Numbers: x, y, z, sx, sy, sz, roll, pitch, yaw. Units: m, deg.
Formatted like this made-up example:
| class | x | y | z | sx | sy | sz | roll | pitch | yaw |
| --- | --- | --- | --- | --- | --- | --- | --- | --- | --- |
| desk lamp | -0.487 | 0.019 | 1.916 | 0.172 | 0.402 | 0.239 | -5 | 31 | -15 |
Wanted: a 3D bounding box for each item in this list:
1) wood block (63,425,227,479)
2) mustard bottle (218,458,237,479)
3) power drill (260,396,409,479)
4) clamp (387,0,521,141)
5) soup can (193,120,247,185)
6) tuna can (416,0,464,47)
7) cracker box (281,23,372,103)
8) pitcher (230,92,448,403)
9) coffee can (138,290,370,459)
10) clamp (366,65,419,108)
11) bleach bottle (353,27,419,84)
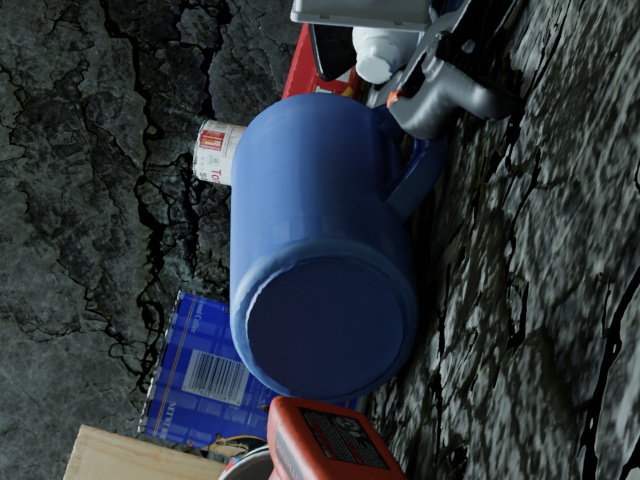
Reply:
| class | x | y | z | sx | sy | sz | roll | pitch | yaw |
| --- | --- | --- | --- | --- | --- | --- | --- | --- | --- |
| wood block | -0.164 | 0.270 | 1.125 | 0.091 | 0.206 | 0.090 | 119 | 167 | -69 |
| mustard bottle | -0.057 | 0.204 | 0.852 | 0.191 | 0.058 | 0.096 | -55 | 8 | -17 |
| power drill | -0.016 | 0.186 | 0.515 | 0.188 | 0.057 | 0.185 | -67 | 26 | 14 |
| clamp | 0.079 | -0.095 | 0.605 | 0.172 | 0.039 | 0.120 | 128 | 163 | -63 |
| soup can | -0.079 | -0.090 | 1.151 | 0.068 | 0.102 | 0.068 | 12 | -91 | -83 |
| tuna can | 0.092 | -0.152 | 0.701 | 0.086 | 0.033 | 0.086 | -164 | 91 | -85 |
| cracker box | 0.012 | -0.133 | 1.082 | 0.214 | 0.072 | 0.164 | 82 | -157 | -74 |
| pitcher | 0.009 | -0.007 | 0.698 | 0.243 | 0.145 | 0.149 | -93 | 8 | -65 |
| coffee can | -0.044 | 0.103 | 0.738 | 0.103 | 0.140 | 0.103 | -165 | 91 | -85 |
| clamp | 0.064 | -0.135 | 0.931 | 0.210 | 0.036 | 0.164 | 114 | 172 | -57 |
| bleach bottle | 0.076 | -0.225 | 0.813 | 0.103 | 0.068 | 0.250 | 110 | 179 | -58 |
